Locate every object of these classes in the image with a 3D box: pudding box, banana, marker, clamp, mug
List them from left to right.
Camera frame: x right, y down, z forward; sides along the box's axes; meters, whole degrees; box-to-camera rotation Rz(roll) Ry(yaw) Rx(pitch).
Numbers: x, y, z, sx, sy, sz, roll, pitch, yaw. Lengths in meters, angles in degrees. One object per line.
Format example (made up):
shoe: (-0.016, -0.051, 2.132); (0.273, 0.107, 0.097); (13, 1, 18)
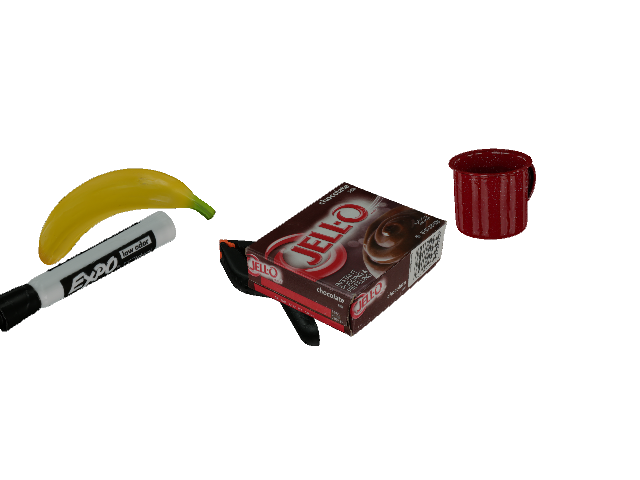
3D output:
marker: (-0.131, 0.016, 0.587); (0.120, 0.020, 0.020); (-31, 20, -37)
banana: (-0.192, -0.025, 0.964); (0.198, 0.069, 0.037); (-14, 17, 28)
clamp: (-0.036, 0.047, 1.179); (0.210, 0.036, 0.164); (17, 31, 26)
pudding box: (0.018, 0.009, 0.726); (0.090, 0.039, 0.113); (24, 39, 30)
mug: (0.203, -0.056, 1.220); (0.117, 0.081, 0.093); (-22, 27, -35)
